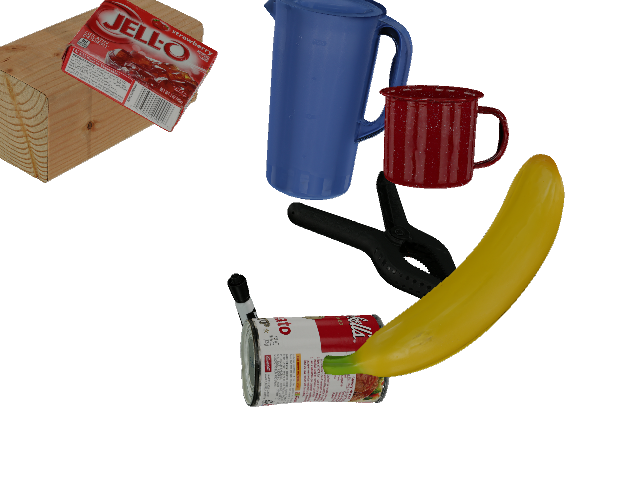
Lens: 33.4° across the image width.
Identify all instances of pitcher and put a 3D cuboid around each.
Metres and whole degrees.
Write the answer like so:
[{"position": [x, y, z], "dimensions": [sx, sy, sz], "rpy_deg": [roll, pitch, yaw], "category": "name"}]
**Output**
[{"position": [0.008, -0.175, 1.298], "dimensions": [0.144, 0.243, 0.149], "rpy_deg": [-5, 28, -25], "category": "pitcher"}]

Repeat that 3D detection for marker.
[{"position": [-0.070, 0.083, 1.065], "dimensions": [0.020, 0.121, 0.020], "rpy_deg": [-10, 34, 7], "category": "marker"}]

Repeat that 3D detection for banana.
[{"position": [0.088, 0.016, 0.611], "dimensions": [0.197, 0.037, 0.070], "rpy_deg": [-41, 44, -20], "category": "banana"}]

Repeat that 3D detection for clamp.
[{"position": [0.073, 0.003, 1.204], "dimensions": [0.164, 0.036, 0.210], "rpy_deg": [-16, 51, -35], "category": "clamp"}]

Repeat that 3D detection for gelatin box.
[{"position": [-0.126, -0.126, 0.746], "dimensions": [0.089, 0.073, 0.030], "rpy_deg": [30, -46, -8], "category": "gelatin box"}]

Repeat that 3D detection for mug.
[{"position": [0.111, -0.094, 0.962], "dimensions": [0.117, 0.081, 0.093], "rpy_deg": [2, 15, 3], "category": "mug"}]

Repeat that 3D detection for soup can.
[{"position": [-0.006, 0.091, 0.811], "dimensions": [0.102, 0.068, 0.068], "rpy_deg": [0, 0, -13], "category": "soup can"}]

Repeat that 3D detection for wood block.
[{"position": [-0.208, -0.147, 0.983], "dimensions": [0.090, 0.091, 0.205], "rpy_deg": [28, 40, 21], "category": "wood block"}]
